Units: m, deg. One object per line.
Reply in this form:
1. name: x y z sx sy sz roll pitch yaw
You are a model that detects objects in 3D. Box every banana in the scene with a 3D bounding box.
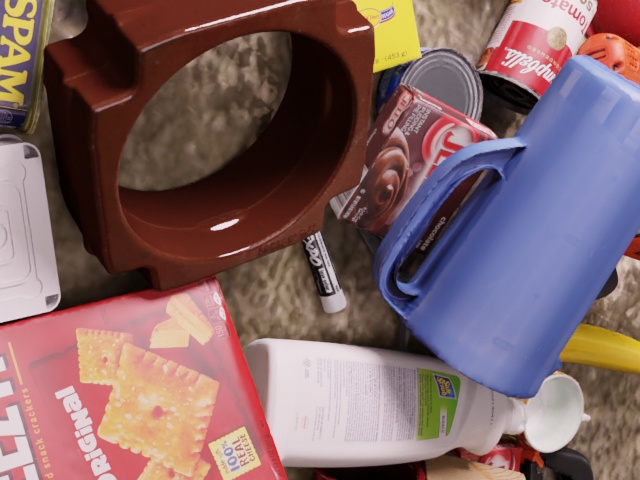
1. banana: 0.239 0.101 0.973 0.197 0.070 0.037 8 113 -42

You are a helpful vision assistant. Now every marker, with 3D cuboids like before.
1. marker: -0.005 0.001 0.832 0.020 0.020 0.121 -29 114 -24

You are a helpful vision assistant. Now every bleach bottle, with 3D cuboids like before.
1. bleach bottle: 0.058 0.140 0.852 0.250 0.068 0.102 10 78 -27

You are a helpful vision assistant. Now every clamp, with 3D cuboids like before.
1. clamp: 0.231 0.272 1.021 0.164 0.036 0.209 -51 124 -14

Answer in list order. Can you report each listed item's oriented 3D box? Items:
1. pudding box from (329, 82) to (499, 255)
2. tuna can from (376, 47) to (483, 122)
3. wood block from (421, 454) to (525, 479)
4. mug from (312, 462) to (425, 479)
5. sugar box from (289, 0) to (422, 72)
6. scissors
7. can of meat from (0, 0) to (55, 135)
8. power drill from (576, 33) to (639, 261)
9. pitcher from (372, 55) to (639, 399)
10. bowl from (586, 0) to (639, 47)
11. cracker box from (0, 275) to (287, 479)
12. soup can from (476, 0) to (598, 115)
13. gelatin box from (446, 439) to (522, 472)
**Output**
1. pudding box: 0.072 -0.053 0.824 0.089 0.039 0.114 22 114 -29
2. tuna can: 0.088 -0.112 0.857 0.086 0.034 0.086 -7 103 -30
3. wood block: 0.109 0.296 0.894 0.090 0.091 0.206 13 98 3
4. mug: 0.040 0.218 0.869 0.117 0.093 0.081 -10 111 -55
5. sugar box: 0.014 -0.210 0.786 0.093 0.048 0.176 -22 112 -26
6. scissors: 0.084 0.032 0.893 0.096 0.016 0.202 -26 110 -22
7. can of meat: -0.216 -0.121 0.658 0.083 0.058 0.102 6 96 -30
8. power drill: 0.288 -0.074 0.923 0.184 0.057 0.187 11 66 -49
9. pitcher: 0.161 -0.015 0.798 0.243 0.145 0.149 -59 156 16
10. bowl: 0.309 -0.229 0.956 0.161 0.055 0.162 -6 103 -31
11. cracker box: -0.146 0.126 0.704 0.213 0.072 0.164 -14 79 -29
12. soup can: 0.178 -0.163 0.882 0.068 0.069 0.102 32 82 -32
13. gelatin box: 0.142 0.227 0.961 0.073 0.030 0.089 2 99 -32
